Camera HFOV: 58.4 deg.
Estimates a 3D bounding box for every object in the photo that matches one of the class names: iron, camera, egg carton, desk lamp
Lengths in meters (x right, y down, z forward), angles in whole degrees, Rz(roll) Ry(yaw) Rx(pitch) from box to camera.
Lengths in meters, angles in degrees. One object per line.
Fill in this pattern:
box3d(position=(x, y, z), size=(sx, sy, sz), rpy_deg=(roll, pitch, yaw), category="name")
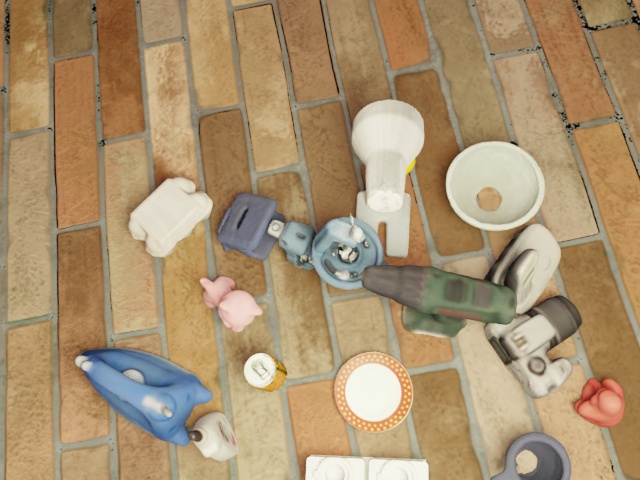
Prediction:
box3d(position=(-0.315, 0.235, 0.933), size=(0.258, 0.141, 0.119), rpy_deg=(23, 76, 13), category="iron")
box3d(position=(0.357, 0.159, 0.911), size=(0.137, 0.101, 0.143), rpy_deg=(-32, 72, -5), category="camera")
box3d(position=(-0.276, -0.044, 1.058), size=(0.107, 0.069, 0.150), rpy_deg=(40, 80, 16), category="egg carton")
box3d(position=(0.111, -0.097, 0.960), size=(0.118, 0.214, 0.203), rpy_deg=(2, 72, 7), category="desk lamp")

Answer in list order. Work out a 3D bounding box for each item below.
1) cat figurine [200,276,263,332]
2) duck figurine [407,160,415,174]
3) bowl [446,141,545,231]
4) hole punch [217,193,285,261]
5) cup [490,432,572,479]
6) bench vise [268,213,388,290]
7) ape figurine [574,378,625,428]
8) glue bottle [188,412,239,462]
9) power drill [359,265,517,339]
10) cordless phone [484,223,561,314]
box3d(position=(-0.153, 0.106, 0.971), size=(0.127, 0.118, 0.067), rpy_deg=(38, 79, 16), category="cat figurine")
box3d(position=(0.127, -0.168, 1.049), size=(0.104, 0.086, 0.077), rpy_deg=(35, 79, 15), category="duck figurine")
box3d(position=(0.302, -0.085, 1.010), size=(0.167, 0.075, 0.167), rpy_deg=(-2, 72, 5), category="bowl")
box3d(position=(-0.129, -0.028, 1.027), size=(0.101, 0.091, 0.109), rpy_deg=(21, 75, 12), category="hole punch")
box3d(position=(0.306, 0.342, 0.860), size=(0.118, 0.095, 0.091), rpy_deg=(-22, 71, -1), category="cup")
box3d(position=(0.008, 0.015, 0.931), size=(0.207, 0.220, 0.121), rpy_deg=(2, 72, 7), category="bench vise")
box3d(position=(0.435, 0.250, 0.878), size=(0.078, 0.092, 0.076), rpy_deg=(-19, 71, 0), category="ape figurine")
box3d(position=(-0.170, 0.302, 0.880), size=(0.037, 0.173, 0.078), rpy_deg=(-31, 71, -4), category="glue bottle")
box3d(position=(0.178, 0.097, 0.893), size=(0.229, 0.208, 0.075), rpy_deg=(7, 73, 8), category="power drill")
box3d(position=(0.335, 0.033, 0.910), size=(0.094, 0.185, 0.148), rpy_deg=(31, 78, 15), category="cordless phone")
